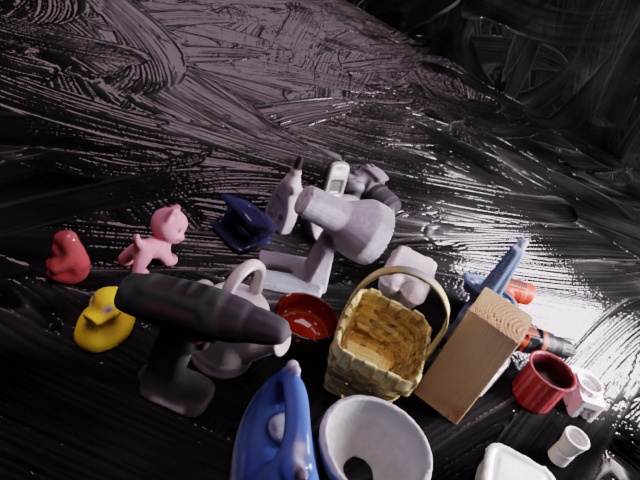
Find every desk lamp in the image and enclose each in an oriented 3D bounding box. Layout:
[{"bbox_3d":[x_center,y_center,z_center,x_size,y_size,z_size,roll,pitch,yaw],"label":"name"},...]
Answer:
[{"bbox_3d":[0.010,0.004,1.059,0.204,0.213,0.117,11,36,-17],"label":"desk lamp"}]

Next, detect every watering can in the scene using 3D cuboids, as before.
[{"bbox_3d":[-0.119,0.112,0.853,0.173,0.194,0.101,24,34,1],"label":"watering can"}]

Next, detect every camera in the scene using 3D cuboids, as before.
[{"bbox_3d":[0.124,-0.113,1.386,0.144,0.101,0.136,-16,50,-43],"label":"camera"}]

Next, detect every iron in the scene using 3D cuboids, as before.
[{"bbox_3d":[-0.046,0.246,0.759,0.119,0.141,0.258,13,35,-15],"label":"iron"}]

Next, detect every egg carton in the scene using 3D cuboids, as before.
[{"bbox_3d":[0.182,0.076,1.189,0.107,0.069,0.150,27,34,6],"label":"egg carton"}]

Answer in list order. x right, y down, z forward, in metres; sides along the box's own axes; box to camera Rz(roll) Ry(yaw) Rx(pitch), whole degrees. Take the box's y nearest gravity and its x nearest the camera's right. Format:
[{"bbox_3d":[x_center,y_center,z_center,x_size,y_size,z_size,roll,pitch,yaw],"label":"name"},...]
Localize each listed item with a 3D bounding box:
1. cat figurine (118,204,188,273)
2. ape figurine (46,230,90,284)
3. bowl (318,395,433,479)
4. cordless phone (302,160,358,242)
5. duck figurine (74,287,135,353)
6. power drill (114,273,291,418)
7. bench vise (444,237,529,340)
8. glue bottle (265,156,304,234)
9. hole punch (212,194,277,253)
[{"bbox_3d":[-0.280,-0.009,0.993,0.067,0.117,0.128,34,36,16],"label":"cat figurine"},{"bbox_3d":[-0.401,0.022,0.904,0.076,0.092,0.078,22,34,-1],"label":"ape figurine"},{"bbox_3d":[0.068,0.306,0.803,0.168,0.074,0.167,16,35,-11],"label":"bowl"},{"bbox_3d":[0.047,-0.084,1.226,0.148,0.185,0.094,-7,44,-37],"label":"cordless phone"},{"bbox_3d":[-0.313,0.104,0.847,0.077,0.086,0.105,28,34,7],"label":"duck figurine"},{"bbox_3d":[-0.169,0.140,0.772,0.229,0.208,0.076,23,34,0],"label":"power drill"},{"bbox_3d":[0.335,0.108,1.101,0.121,0.219,0.207,23,34,1],"label":"bench vise"},{"bbox_3d":[-0.065,-0.099,1.192,0.037,0.173,0.078,-10,46,-39],"label":"glue bottle"},{"bbox_3d":[-0.146,-0.043,1.142,0.108,0.091,0.101,41,38,25],"label":"hole punch"}]
